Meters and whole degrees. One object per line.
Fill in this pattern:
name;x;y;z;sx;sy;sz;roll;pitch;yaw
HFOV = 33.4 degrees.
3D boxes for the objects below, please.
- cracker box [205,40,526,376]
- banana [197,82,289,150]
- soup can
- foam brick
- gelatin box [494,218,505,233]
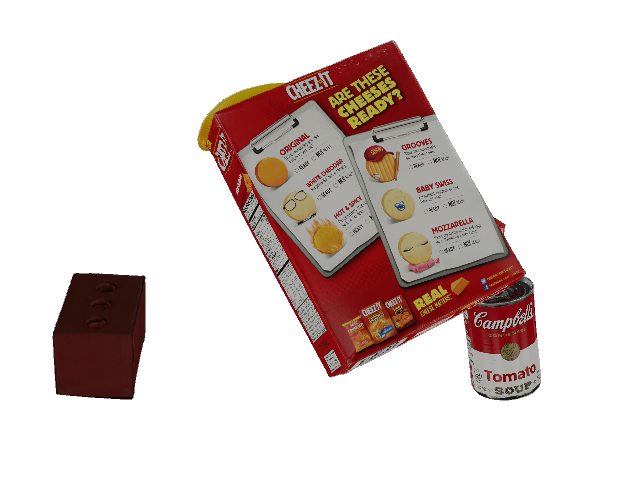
cracker box;0.032;-0.025;0.825;0.164;0.214;0.072;-25;-10;-20
banana;-0.053;-0.132;1.103;0.197;0.037;0.070;-12;52;-38
soup can;0.171;0.091;1.008;0.068;0.102;0.068;-8;20;3
foam brick;-0.149;0.064;0.728;0.053;0.051;0.078;3;29;-4
gelatin box;0.175;0.007;1.235;0.030;0.089;0.073;-13;32;-27
